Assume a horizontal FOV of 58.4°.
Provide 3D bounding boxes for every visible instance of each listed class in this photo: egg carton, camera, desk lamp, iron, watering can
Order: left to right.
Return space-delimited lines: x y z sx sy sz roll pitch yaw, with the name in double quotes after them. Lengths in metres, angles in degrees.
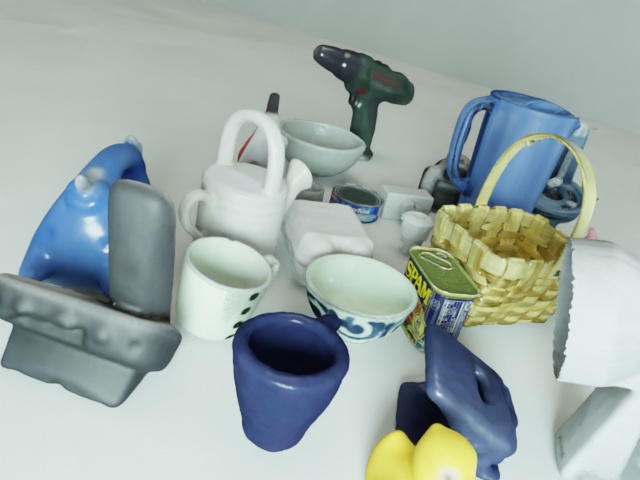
-0.225 -0.045 0.625 0.119 0.141 0.258 11 26 -8 "iron"
-0.083 -0.057 0.662 0.100 0.194 0.173 22 27 14 "watering can"
0.007 0.003 0.734 0.107 0.069 0.150 5 28 -19 "egg carton"
0.256 -0.109 1.051 0.143 0.101 0.137 16 26 3 "camera"
0.273 0.117 0.482 0.203 0.213 0.118 20 26 11 "desk lamp"

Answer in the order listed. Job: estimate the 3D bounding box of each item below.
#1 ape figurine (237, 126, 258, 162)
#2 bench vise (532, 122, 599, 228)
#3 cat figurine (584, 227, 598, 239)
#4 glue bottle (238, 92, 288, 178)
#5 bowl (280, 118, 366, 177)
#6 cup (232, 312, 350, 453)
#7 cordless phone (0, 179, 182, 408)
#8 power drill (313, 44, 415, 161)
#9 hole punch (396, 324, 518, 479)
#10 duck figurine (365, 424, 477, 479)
-0.099 -0.150 0.956 0.078 0.092 0.076 -9 35 -40 "ape figurine"
0.401 -0.110 0.993 0.121 0.220 0.207 15 26 1 "bench vise"
0.370 0.035 0.807 0.067 0.118 0.128 22 27 15 "cat figurine"
-0.079 -0.128 0.829 0.078 0.173 0.037 14 26 -2 "glue bottle"
-0.004 -0.160 1.046 0.167 0.075 0.167 12 26 -6 "bowl"
-0.024 0.115 0.467 0.091 0.095 0.118 26 28 21 "cup"
-0.181 0.026 0.458 0.147 0.185 0.094 15 26 1 "cordless phone"
0.073 -0.272 1.155 0.230 0.208 0.075 1 29 -25 "power drill"
0.126 0.138 0.504 0.101 0.091 0.108 15 26 2 "hole punch"
0.081 0.172 0.418 0.078 0.086 0.104 -2 31 -31 "duck figurine"
